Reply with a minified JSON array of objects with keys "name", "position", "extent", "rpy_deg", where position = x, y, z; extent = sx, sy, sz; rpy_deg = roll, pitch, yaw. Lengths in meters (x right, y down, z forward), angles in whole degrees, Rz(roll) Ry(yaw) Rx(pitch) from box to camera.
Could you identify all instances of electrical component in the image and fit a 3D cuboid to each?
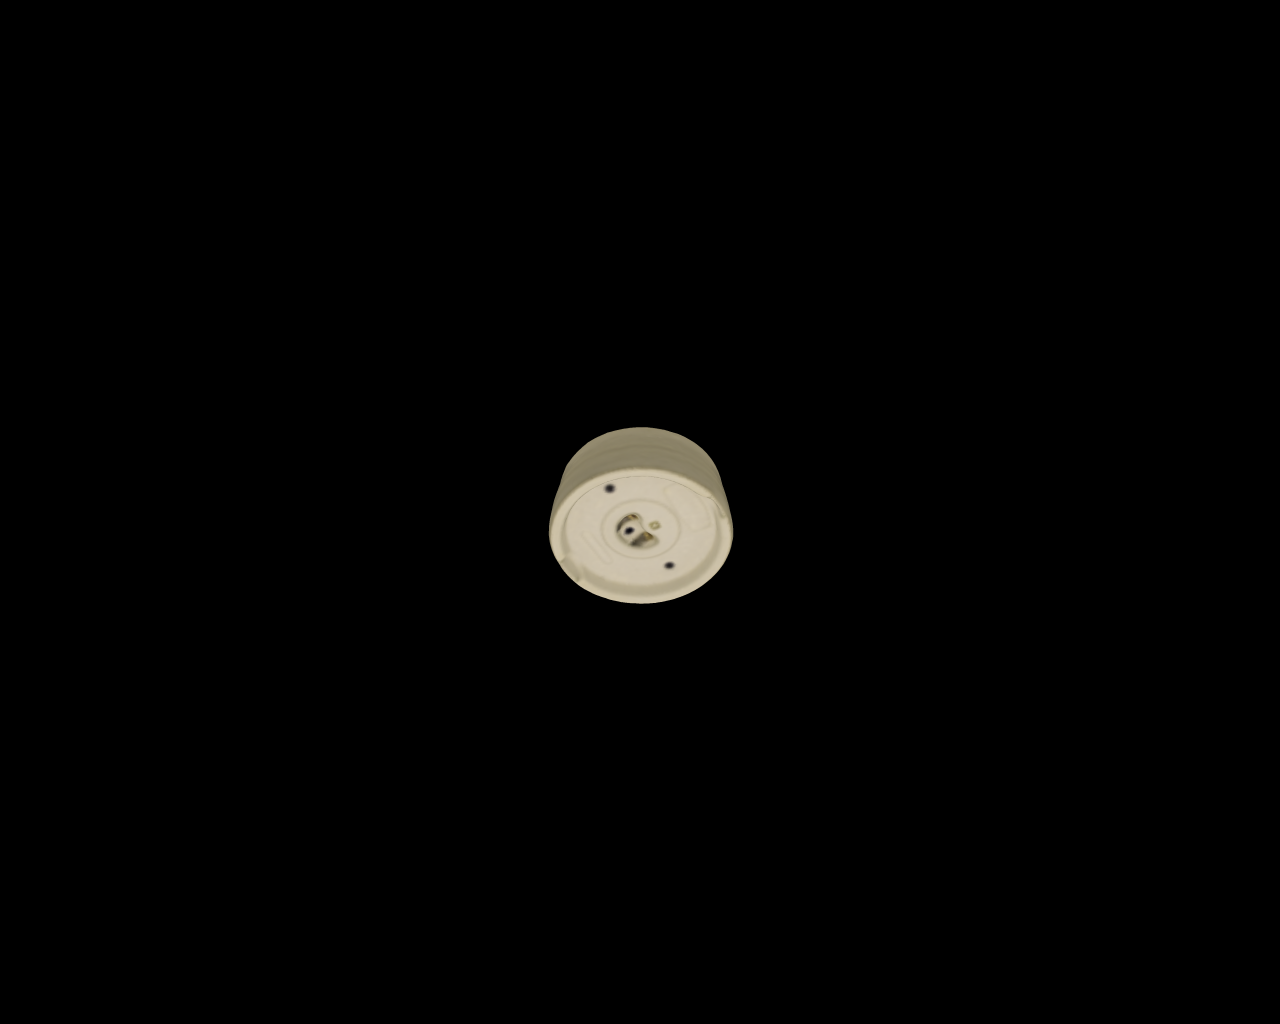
[{"name":"electrical component","position":[0.001,-0.003,0.650],"extent":[0.108,0.108,0.060],"rpy_deg":[0,40,0]}]
